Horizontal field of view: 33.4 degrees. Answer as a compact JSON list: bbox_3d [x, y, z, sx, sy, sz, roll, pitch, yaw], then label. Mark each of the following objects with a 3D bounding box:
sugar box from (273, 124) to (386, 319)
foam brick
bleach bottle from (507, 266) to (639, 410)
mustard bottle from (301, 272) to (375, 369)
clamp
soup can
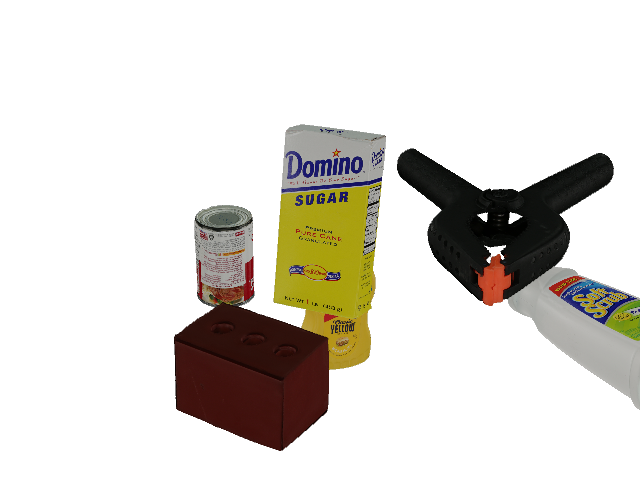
[{"bbox_3d":[0.008,-0.019,1.035,0.093,0.176,0.048,9,16,23],"label":"sugar box"},{"bbox_3d":[-0.040,0.079,0.625,0.078,0.051,0.052,16,28,26],"label":"foam brick"},{"bbox_3d":[0.259,0.079,1.043,0.102,0.068,0.251,-16,24,-25],"label":"bleach bottle"},{"bbox_3d":[0.023,0.071,1.377,0.096,0.192,0.058,-4,25,-18],"label":"mustard bottle"},{"bbox_3d":[0.117,-0.019,0.758,0.165,0.036,0.209,5,28,17],"label":"clamp"},{"bbox_3d":[-0.111,0.018,1.240,0.068,0.102,0.068,0,25,0],"label":"soup can"}]
